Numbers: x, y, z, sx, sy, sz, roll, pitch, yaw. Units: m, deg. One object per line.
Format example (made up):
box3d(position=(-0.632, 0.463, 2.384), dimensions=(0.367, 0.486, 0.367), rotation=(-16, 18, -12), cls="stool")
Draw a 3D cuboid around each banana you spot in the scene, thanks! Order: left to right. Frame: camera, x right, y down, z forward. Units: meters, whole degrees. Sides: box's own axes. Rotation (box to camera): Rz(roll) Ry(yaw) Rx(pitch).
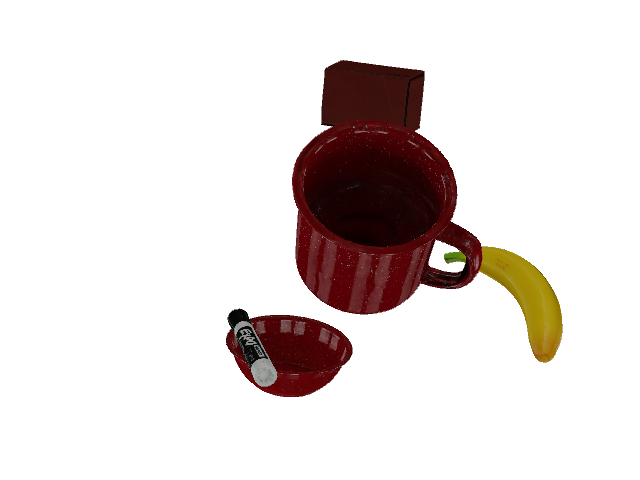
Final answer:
box3d(position=(0.205, 0.056, 1.108), dimensions=(0.069, 0.037, 0.198), rotation=(-33, 37, -5), cls="banana")

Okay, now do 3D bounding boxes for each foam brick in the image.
box3d(position=(0.045, -0.123, 0.923), dimensions=(0.078, 0.051, 0.053), rotation=(11, 20, 18), cls="foam brick")

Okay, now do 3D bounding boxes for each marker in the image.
box3d(position=(-0.059, 0.088, 0.901), dimensions=(0.020, 0.020, 0.121), rotation=(0, 20, -16), cls="marker")

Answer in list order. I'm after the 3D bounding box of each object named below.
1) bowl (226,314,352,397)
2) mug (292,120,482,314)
box3d(position=(-0.041, 0.154, 1.362), dimensions=(0.162, 0.055, 0.162), rotation=(5, 22, -2), cls="bowl")
box3d(position=(0.039, -0.005, 0.625), dimensions=(0.117, 0.093, 0.081), rotation=(21, -33, 9), cls="mug")
